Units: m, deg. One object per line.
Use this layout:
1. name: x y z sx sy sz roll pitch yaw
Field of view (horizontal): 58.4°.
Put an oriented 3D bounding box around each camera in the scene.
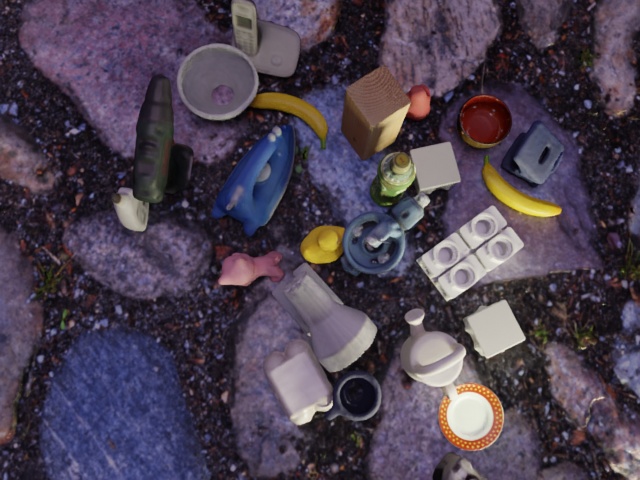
1. camera: 0.267 0.499 1.071 0.143 0.101 0.137 43 82 5

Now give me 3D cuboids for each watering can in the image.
1. watering can: 0.208 0.215 1.069 0.173 0.194 0.101 42 82 5

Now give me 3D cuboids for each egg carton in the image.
1. egg carton: -0.042 0.276 1.115 0.107 0.069 0.150 -30 83 -6

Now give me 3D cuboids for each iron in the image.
1. iron: -0.120 -0.145 1.145 0.118 0.141 0.258 27 81 3

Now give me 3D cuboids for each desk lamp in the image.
1. desk lamp: -0.001 0.137 1.066 0.118 0.213 0.203 -42 84 -7

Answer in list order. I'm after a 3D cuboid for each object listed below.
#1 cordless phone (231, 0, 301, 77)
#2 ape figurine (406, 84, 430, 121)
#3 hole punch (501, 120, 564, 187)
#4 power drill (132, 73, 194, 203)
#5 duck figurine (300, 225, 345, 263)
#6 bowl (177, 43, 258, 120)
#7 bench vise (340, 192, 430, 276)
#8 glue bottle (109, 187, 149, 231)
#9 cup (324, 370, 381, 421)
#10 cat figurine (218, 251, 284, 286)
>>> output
1. cordless phone: -0.113 -0.418 1.168 0.147 0.185 0.094 12 81 1
2. ape figurine: 0.202 -0.296 1.203 0.078 0.092 0.076 -23 82 -5
3. hole punch: 0.452 -0.180 1.192 0.101 0.091 0.109 32 81 4
4. power drill: -0.306 -0.176 1.111 0.075 0.208 0.230 6 81 0
5. duck figurine: 0.011 0.004 1.153 0.104 0.086 0.077 -23 82 -5
6. bowl: -0.211 -0.321 1.205 0.167 0.075 0.167 0 81 -1
7. bench vise: 0.122 -0.029 1.093 0.121 0.219 0.207 30 81 4
8. glue bottle: -0.373 -0.068 1.110 0.037 0.173 0.078 5 81 0
9. cup: 0.058 0.303 1.100 0.118 0.095 0.091 -35 83 -7
10. cat figurine: -0.136 0.053 1.124 0.128 0.118 0.067 -11 81 -3
